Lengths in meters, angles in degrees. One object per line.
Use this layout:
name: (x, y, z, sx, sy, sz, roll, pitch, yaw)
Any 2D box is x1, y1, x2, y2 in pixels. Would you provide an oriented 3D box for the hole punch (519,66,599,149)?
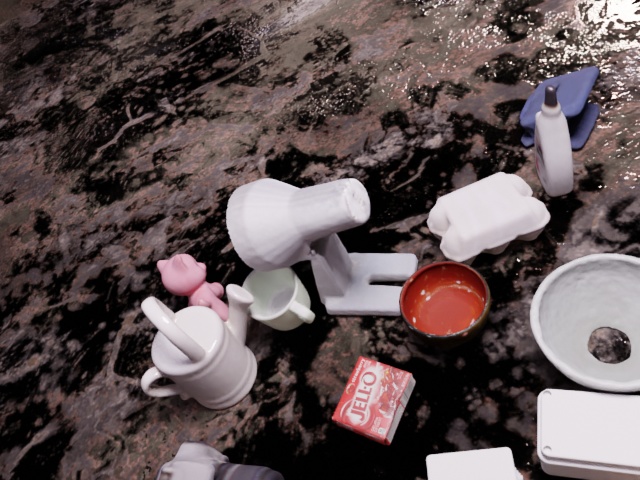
hole punch: (0.356, -0.201, 0.858, 0.100, 0.091, 0.109, 16, 61, 32)

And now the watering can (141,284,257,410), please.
watering can: (-0.160, 0.130, 0.742, 0.100, 0.195, 0.173, 15, 60, 32)

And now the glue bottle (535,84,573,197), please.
glue bottle: (0.312, -0.140, 0.772, 0.037, 0.174, 0.078, -17, 49, 10)

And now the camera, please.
camera: (-0.116, 0.304, 0.646, 0.136, 0.101, 0.143, -4, 52, 20)

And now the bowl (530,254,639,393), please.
bowl: (0.323, 0.102, 0.639, 0.167, 0.075, 0.167, -12, 50, 14)

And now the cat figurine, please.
cat figurine: (-0.189, 0.072, 0.853, 0.067, 0.118, 0.127, -37, 48, -8)

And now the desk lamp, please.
desk lamp: (0.007, 0.003, 0.760, 0.202, 0.214, 0.118, -2, 53, 22)

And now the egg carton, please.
egg carton: (0.228, -0.028, 0.788, 0.150, 0.070, 0.107, -24, 48, 4)
